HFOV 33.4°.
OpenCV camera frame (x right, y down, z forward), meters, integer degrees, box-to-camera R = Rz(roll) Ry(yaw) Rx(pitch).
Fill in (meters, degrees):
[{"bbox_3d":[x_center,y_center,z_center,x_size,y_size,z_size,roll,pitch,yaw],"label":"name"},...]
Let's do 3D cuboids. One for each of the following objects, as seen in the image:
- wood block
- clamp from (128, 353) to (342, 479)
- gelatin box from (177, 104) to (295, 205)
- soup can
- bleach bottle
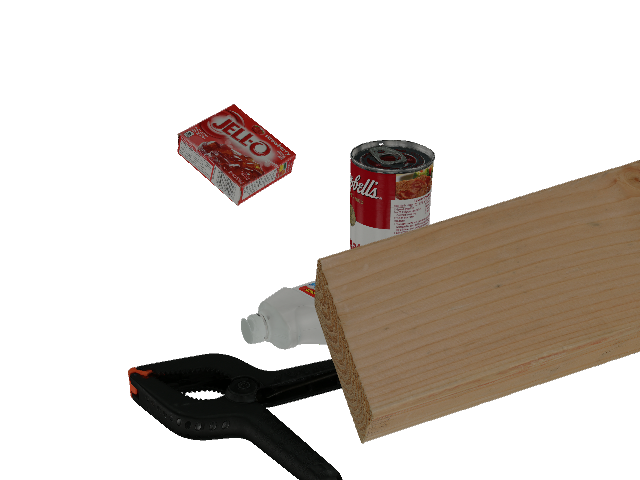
[{"bbox_3d":[0.108,0.033,0.600,0.206,0.091,0.090,-17,-19,-8],"label":"wood block"},{"bbox_3d":[-0.054,0.128,0.880,0.210,0.036,0.164,11,32,18],"label":"clamp"},{"bbox_3d":[-0.081,-0.084,1.014,0.089,0.030,0.073,41,53,21],"label":"gelatin box"},{"bbox_3d":[0.058,-0.024,0.876,0.068,0.102,0.068,0,26,0],"label":"soup can"},{"bbox_3d":[0.035,0.076,1.181,0.250,0.068,0.103,-13,32,-25],"label":"bleach bottle"}]
